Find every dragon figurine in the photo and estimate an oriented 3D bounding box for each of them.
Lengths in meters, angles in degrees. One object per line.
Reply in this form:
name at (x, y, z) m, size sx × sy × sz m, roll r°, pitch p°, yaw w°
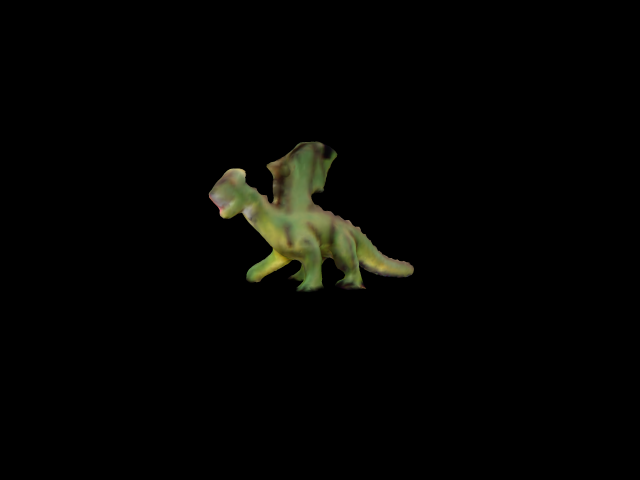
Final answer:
dragon figurine at (0.003, -0.043, 0.850) m, size 0.411 × 0.243 × 0.122 m, roll -2°, pitch 1°, yaw -37°
